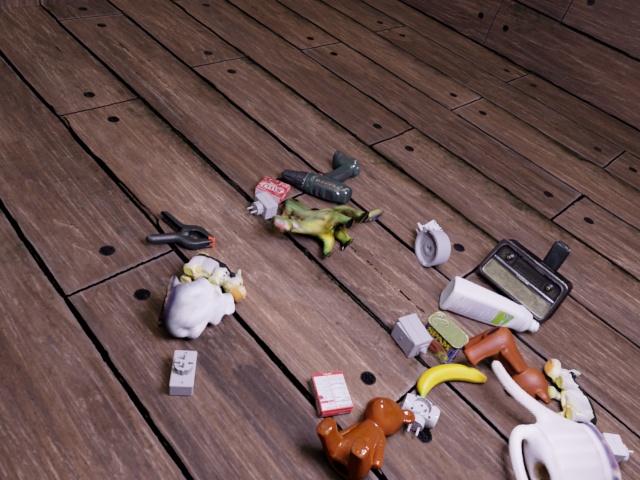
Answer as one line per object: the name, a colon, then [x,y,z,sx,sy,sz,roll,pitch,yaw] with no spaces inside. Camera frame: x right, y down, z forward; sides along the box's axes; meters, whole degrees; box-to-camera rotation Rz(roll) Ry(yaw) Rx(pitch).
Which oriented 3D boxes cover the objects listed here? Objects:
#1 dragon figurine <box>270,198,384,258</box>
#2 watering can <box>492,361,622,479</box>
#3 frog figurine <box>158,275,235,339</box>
dragon figurine: [0.005,-0.075,1.497,0.244,0.120,0.415,28,27,21]
watering can: [0.494,0.423,1.084,0.224,0.102,0.355,3,57,-14]
frog figurine: [-0.269,0.154,1.151,0.159,0.121,0.139,14,74,-16]
